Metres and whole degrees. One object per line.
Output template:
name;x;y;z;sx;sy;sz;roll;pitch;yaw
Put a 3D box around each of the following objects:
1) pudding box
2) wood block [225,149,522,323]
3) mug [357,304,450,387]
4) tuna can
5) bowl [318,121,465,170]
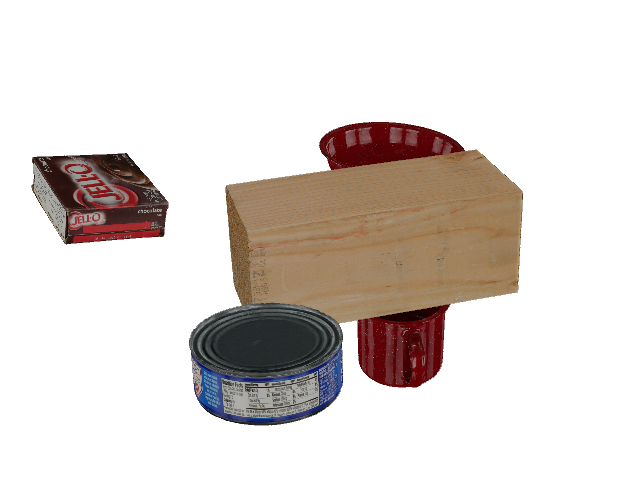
pudding box;-0.196;-0.039;0.935;0.089;0.039;0.114;-4;27;-30
wood block;0.039;0.000;0.814;0.206;0.090;0.091;-9;27;-12
mug;0.078;0.090;0.998;0.093;0.081;0.117;-8;32;-9
tuna can;-0.030;0.068;0.598;0.086;0.034;0.086;-2;22;1
bowl;0.077;-0.079;1.184;0.162;0.055;0.162;3;27;-2
